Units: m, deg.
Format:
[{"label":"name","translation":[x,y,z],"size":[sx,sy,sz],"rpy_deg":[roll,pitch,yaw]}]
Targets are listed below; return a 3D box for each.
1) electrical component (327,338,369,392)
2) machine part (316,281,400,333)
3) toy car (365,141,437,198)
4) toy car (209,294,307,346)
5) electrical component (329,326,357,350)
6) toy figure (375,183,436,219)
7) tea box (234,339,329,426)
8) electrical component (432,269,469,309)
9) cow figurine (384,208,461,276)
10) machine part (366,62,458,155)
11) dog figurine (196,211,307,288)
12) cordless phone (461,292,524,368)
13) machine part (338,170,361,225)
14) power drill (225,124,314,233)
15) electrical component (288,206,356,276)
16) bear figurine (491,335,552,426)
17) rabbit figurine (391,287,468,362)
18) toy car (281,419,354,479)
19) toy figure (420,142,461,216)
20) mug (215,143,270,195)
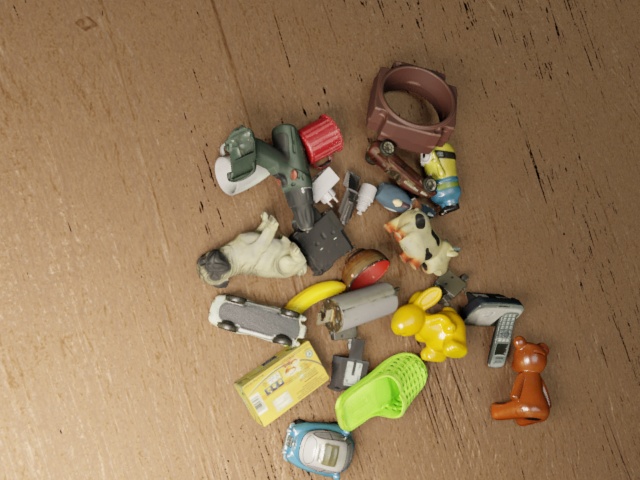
[{"label":"electrical component","translation":[0.065,0.275,1.182],"size":[0.075,0.048,0.119],"rpy_deg":[11,80,-22]},{"label":"machine part","translation":[0.088,0.146,1.177],"size":[0.243,0.079,0.079],"rpy_deg":[-13,88,-38]},{"label":"toy car","translation":[0.191,-0.159,1.275],"size":[0.202,0.089,0.053],"rpy_deg":[39,68,-15]},{"label":"toy car","translation":[-0.125,0.164,1.100],"size":[0.202,0.056,0.073],"rpy_deg":[15,77,-5]},{"label":"electrical component","translation":[0.050,0.201,1.202],"size":[0.063,0.021,0.094],"rpy_deg":[-4,85,-23]},{"label":"toy figure","translation":[0.205,-0.085,1.286],"size":[0.154,0.058,0.064],"rpy_deg":[27,50,-14]},{"label":"tea box","translation":[-0.078,0.290,1.111],"size":[0.170,0.068,0.098],"rpy_deg":[-30,96,-25]},{"label":"electrical component","translation":[0.319,0.118,1.316],"size":[0.078,0.045,0.102],"rpy_deg":[35,65,15]},{"label":"cow figurine","translation":[0.249,0.008,1.267],"size":[0.127,0.086,0.194],"rpy_deg":[-36,119,-5]},{"label":"machine part","translation":[0.219,-0.315,1.271],"size":[0.201,0.087,0.201],"rpy_deg":[13,63,-4]},{"label":"dog figurine","translation":[-0.139,0.055,1.114],"size":[0.190,0.121,0.172],"rpy_deg":[-41,97,-8]},{"label":"cordless phone","translation":[0.414,0.225,1.327],"size":[0.146,0.089,0.184],"rpy_deg":[5,98,-22]},{"label":"machine part","translation":[0.066,-0.099,1.208],"size":[0.039,0.084,0.139],"rpy_deg":[10,41,2]},{"label":"power drill","translation":[-0.090,-0.136,1.088],"size":[0.207,0.086,0.232],"rpy_deg":[7,71,-47]},{"label":"electrical component","translation":[-0.002,-0.004,1.190],"size":[0.115,0.058,0.134],"rpy_deg":[-39,99,-24]},{"label":"bear figurine","translation":[0.504,0.349,1.337],"size":[0.120,0.132,0.196],"rpy_deg":[16,59,-22]},{"label":"rabbit figurine","translation":[0.246,0.189,1.234],"size":[0.173,0.122,0.162],"rpy_deg":[16,72,-18]},{"label":"toy car","translation":[0.008,0.430,1.110],"size":[0.161,0.103,0.109],"rpy_deg":[21,74,-21]},{"label":"toy figure","translation":[0.303,-0.155,1.326],"size":[0.089,0.082,0.180],"rpy_deg":[-14,85,-31]},{"label":"mug","translation":[-0.162,-0.158,1.138],"size":[0.107,0.081,0.109],"rpy_deg":[-21,84,-38]}]
